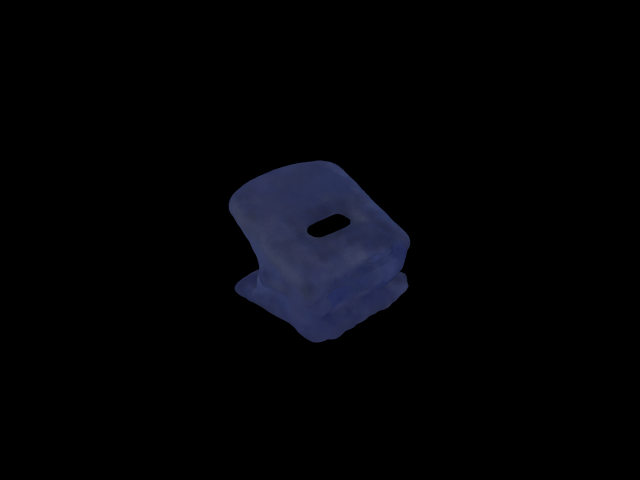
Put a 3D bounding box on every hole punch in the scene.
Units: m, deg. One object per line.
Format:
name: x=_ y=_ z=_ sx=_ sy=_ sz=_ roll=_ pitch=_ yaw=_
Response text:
hole punch: x=0.004 y=0.001 z=0.400 sx=0.100 sy=0.091 sz=0.109 roll=25 pitch=37 yaw=39
